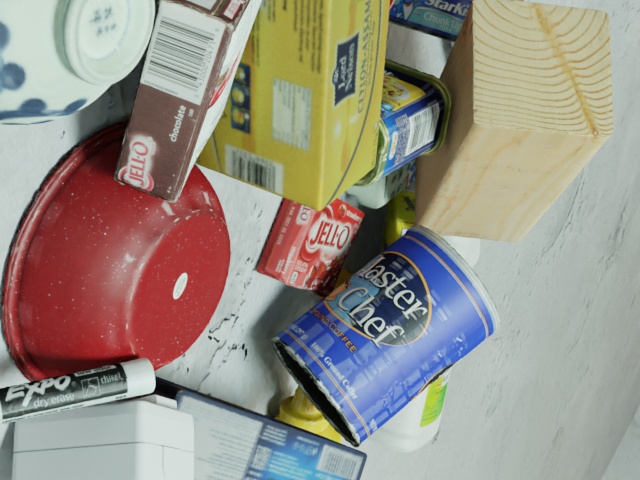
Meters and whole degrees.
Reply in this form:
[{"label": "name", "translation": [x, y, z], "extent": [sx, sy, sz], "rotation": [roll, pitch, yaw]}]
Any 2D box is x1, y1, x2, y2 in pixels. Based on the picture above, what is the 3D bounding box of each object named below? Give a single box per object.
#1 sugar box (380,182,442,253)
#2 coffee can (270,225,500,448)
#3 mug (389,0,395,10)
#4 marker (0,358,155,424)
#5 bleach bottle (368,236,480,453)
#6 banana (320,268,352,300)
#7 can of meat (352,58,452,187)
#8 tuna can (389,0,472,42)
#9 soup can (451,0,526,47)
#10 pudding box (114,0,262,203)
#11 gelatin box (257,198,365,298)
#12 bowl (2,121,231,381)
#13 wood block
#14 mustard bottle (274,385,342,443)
[{"label": "sugar box", "translation": [0.071, 0.041, 0.923], "extent": [0.093, 0.048, 0.176], "rotation": [-85, -176, -62]}, {"label": "coffee can", "translation": [0.049, 0.071, 0.797], "extent": [0.140, 0.103, 0.103], "rotation": [-38, 147, -12]}, {"label": "mug", "translation": [0.017, -0.189, 0.637], "extent": [0.117, 0.093, 0.081], "rotation": [62, 37, -11]}, {"label": "marker", "translation": [-0.142, 0.079, 0.530], "extent": [0.120, 0.020, 0.020], "rotation": [-9, 122, -28]}, {"label": "bleach bottle", "translation": [0.105, 0.073, 1.037], "extent": [0.102, 0.068, 0.251], "rotation": [-12, 118, -63]}, {"label": "banana", "translation": [0.016, 0.098, 0.903], "extent": [0.069, 0.037, 0.198], "rotation": [-37, 140, -51]}, {"label": "can of meat", "translation": [0.021, -0.082, 0.697], "extent": [0.083, 0.102, 0.057], "rotation": [-32, 139, -49]}, {"label": "tuna can", "translation": [0.073, -0.165, 0.754], "extent": [0.086, 0.086, 0.034], "rotation": [-8, 118, -62]}, {"label": "soup can", "translation": [0.140, -0.186, 0.893], "extent": [0.068, 0.069, 0.102], "rotation": [-59, 154, -20]}, {"label": "pudding box", "translation": [-0.062, -0.088, 0.532], "extent": [0.090, 0.039, 0.114], "rotation": [-73, -173, -49]}, {"label": "gelatin box", "translation": [-0.005, 0.001, 0.791], "extent": [0.073, 0.030, 0.089], "rotation": [-68, 156, -2]}, {"label": "bowl", "translation": [-0.097, 0.018, 0.590], "extent": [0.161, 0.055, 0.162], "rotation": [-44, 145, -43]}, {"label": "wood block", "translation": [0.128, -0.075, 0.755], "extent": [0.206, 0.090, 0.091], "rotation": [106, -12, -71]}, {"label": "mustard bottle", "translation": [-0.023, 0.202, 0.880], "extent": [0.096, 0.058, 0.192], "rotation": [-19, 127, -50]}]
